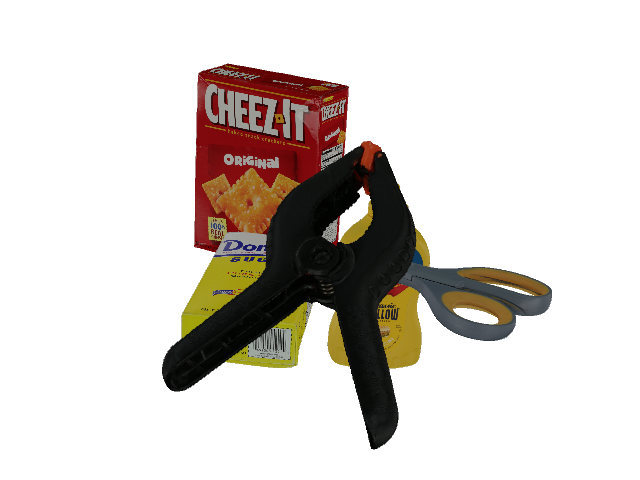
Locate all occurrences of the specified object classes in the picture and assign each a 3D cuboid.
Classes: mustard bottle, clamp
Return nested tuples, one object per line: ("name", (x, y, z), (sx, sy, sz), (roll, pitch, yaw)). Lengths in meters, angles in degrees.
("mustard bottle", (0.063, 0.035, 1.096), (0.096, 0.192, 0.058), (3, 16, -8))
("clamp", (0.010, 0.025, 0.546), (0.120, 0.171, 0.039), (24, -26, 16))

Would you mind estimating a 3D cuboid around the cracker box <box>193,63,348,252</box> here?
("cracker box", (-0.060, -0.080, 1.217), (0.164, 0.214, 0.072), (14, 24, 25))

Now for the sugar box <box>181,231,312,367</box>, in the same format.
("sugar box", (-0.053, 0.044, 0.901), (0.093, 0.048, 0.176), (6, 25, 4))

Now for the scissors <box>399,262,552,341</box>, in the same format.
("scissors", (0.062, 0.032, 0.761), (0.202, 0.016, 0.096), (9, 26, 15))
